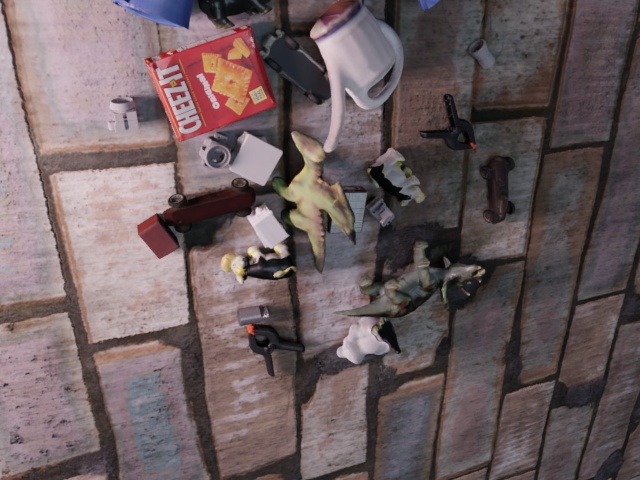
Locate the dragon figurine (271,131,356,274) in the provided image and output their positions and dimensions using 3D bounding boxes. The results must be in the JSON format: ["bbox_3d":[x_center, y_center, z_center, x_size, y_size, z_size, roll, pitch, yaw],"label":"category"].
[{"bbox_3d":[0.003,-0.057,1.130,0.123,0.246,0.403,-26,118,-15],"label":"dragon figurine"}]

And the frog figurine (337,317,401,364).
[{"bbox_3d":[0.127,0.277,1.424,0.157,0.125,0.136,-29,140,34],"label":"frog figurine"}]

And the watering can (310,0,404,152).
[{"bbox_3d":[0.061,-0.355,1.049,0.221,0.103,0.354,51,57,-24],"label":"watering can"}]
